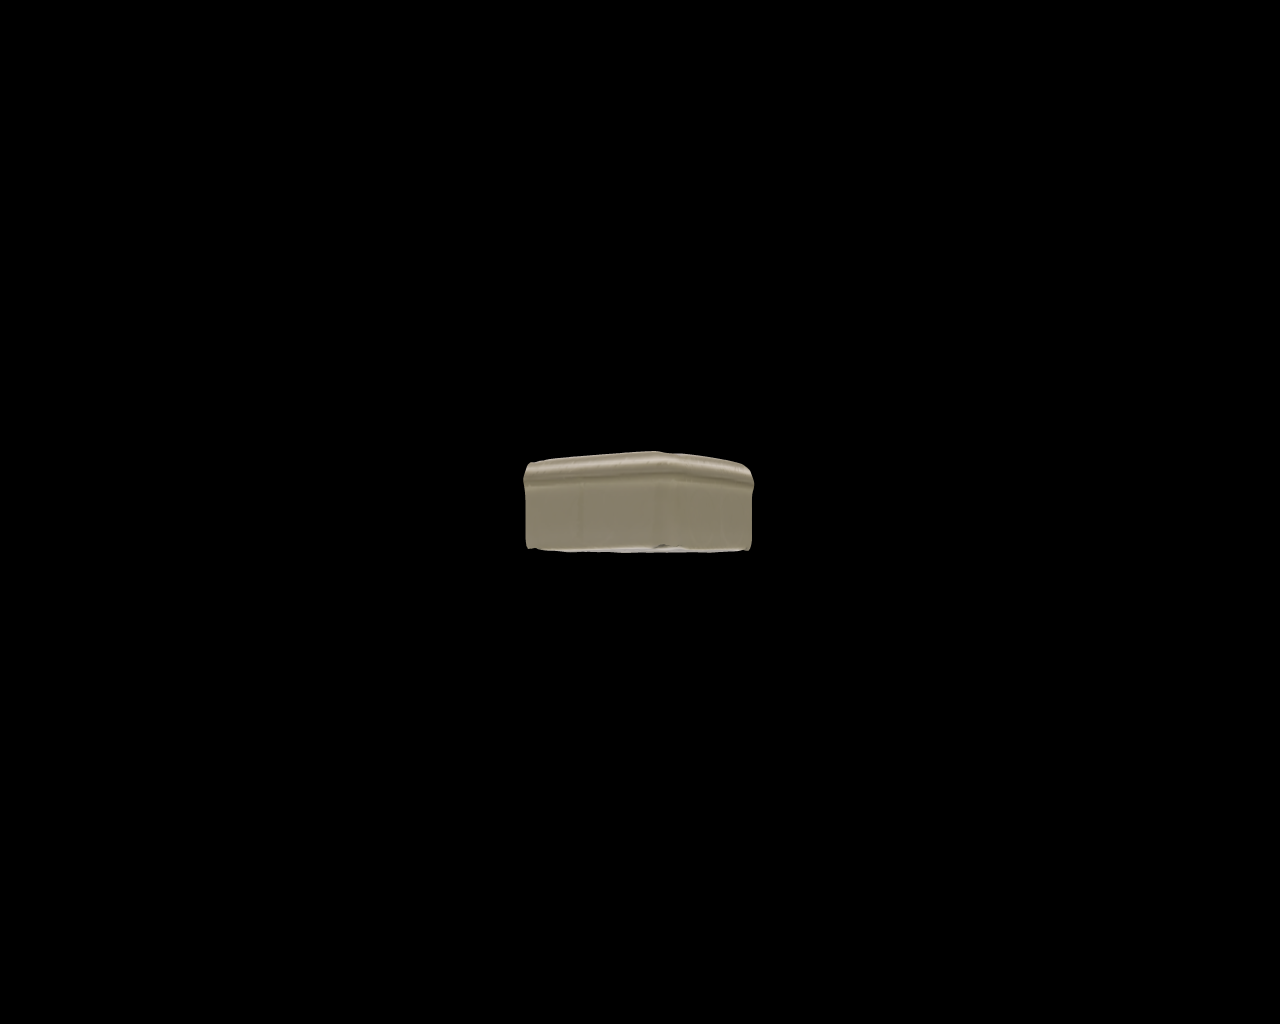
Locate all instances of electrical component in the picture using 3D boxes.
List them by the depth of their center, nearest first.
[{"bbox_3d":[0.001,-0.003,0.650,0.109,0.056,0.109,-2,-3,31],"label":"electrical component"}]
